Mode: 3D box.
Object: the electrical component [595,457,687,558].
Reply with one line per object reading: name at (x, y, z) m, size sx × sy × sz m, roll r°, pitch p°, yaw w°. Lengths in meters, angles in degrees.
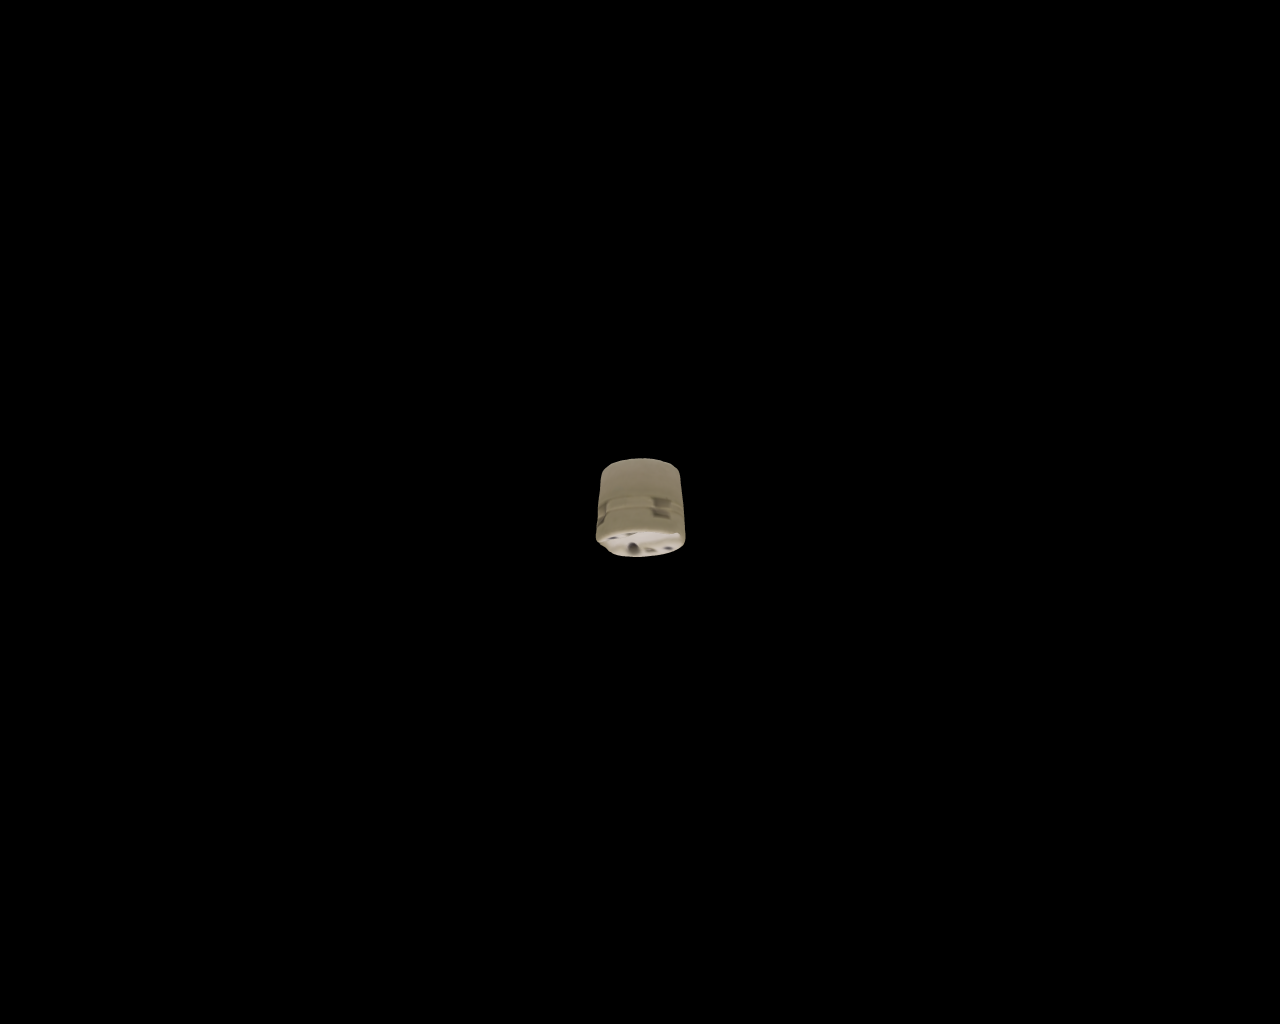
electrical component at (0.001, -0.003, 0.650) m, size 0.055 × 0.047 × 0.055 m, roll 0°, pitch -19°, yaw 0°
